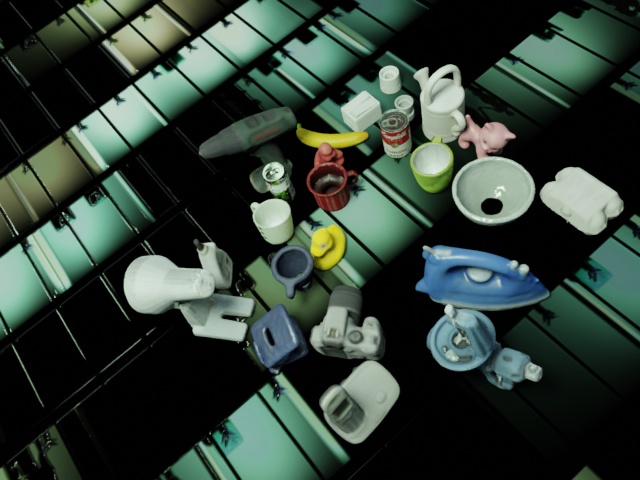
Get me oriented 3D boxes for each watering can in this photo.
[{"bbox_3d":[0.273,-0.322,1.305,0.172,0.194,0.101,33,74,27],"label":"watering can"}]

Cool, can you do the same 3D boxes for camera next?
[{"bbox_3d":[0.060,0.161,1.145,0.143,0.101,0.137,4,63,16],"label":"camera"}]

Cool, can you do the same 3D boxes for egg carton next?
[{"bbox_3d":[0.537,-0.081,1.182,0.107,0.069,0.150,-41,61,-10],"label":"egg carton"}]

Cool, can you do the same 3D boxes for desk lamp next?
[{"bbox_3d":[-0.267,0.116,1.182,0.202,0.214,0.118,4,63,16],"label":"desk lamp"}]

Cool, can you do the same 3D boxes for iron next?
[{"bbox_3d":[0.318,0.061,1.115,0.257,0.142,0.119,7,64,17],"label":"iron"}]

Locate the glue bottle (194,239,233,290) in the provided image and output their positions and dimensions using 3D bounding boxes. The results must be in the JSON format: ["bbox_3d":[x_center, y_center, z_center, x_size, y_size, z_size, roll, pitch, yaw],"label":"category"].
[{"bbox_3d":[-0.234,0.041,1.239,0.037,0.173,0.078,-5,61,11],"label":"glue bottle"}]

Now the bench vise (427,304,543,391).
[{"bbox_3d":[0.289,0.175,1.013,0.207,0.220,0.121,5,63,16],"label":"bench vise"}]

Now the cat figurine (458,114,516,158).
[{"bbox_3d":[0.370,-0.235,1.279,0.067,0.118,0.127,-39,60,-9],"label":"cat figurine"}]

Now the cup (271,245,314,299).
[{"bbox_3d":[-0.050,0.082,1.218,0.091,0.095,0.118,-4,61,12],"label":"cup"}]

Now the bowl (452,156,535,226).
[{"bbox_3d":[0.368,-0.092,1.226,0.167,0.075,0.167,-6,61,10],"label":"bowl"}]

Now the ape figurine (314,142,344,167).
[{"bbox_3d":[0.017,-0.195,1.356,0.078,0.092,0.076,-23,59,1],"label":"ape figurine"}]

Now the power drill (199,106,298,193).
[{"bbox_3d":[-0.147,-0.205,1.333,0.230,0.209,0.075,-34,59,-6],"label":"power drill"}]

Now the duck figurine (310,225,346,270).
[{"bbox_3d":[0.011,0.004,1.251,0.077,0.086,0.105,20,68,23],"label":"duck figurine"}]

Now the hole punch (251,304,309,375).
[{"bbox_3d":[-0.088,0.202,1.164,0.101,0.091,0.108,-27,59,-2],"label":"hole punch"}]

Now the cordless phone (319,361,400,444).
[{"bbox_3d":[0.067,0.278,1.030,0.094,0.185,0.148,33,74,27],"label":"cordless phone"}]
